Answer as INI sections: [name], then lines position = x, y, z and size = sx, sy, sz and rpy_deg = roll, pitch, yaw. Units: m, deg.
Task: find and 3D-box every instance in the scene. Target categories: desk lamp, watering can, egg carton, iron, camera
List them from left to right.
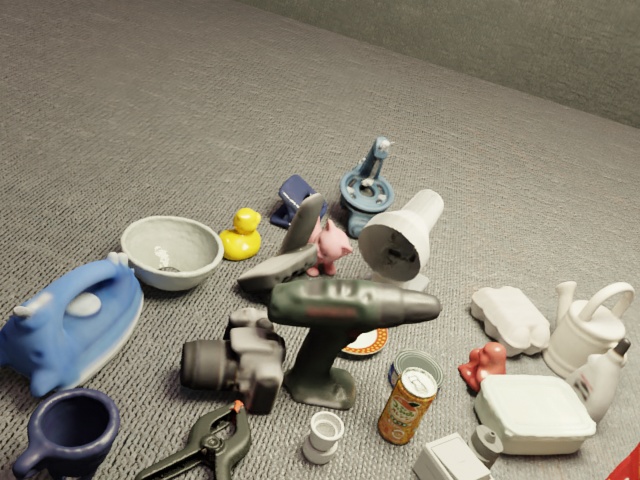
[iron]
position = -0.321, 0.086, 0.781
size = 0.118, 0.141, 0.259
rpy_deg = 24, 33, 11
[camera]
position = -0.123, 0.157, 0.803
size = 0.137, 0.101, 0.143
rpy_deg = 6, 34, -17
[desk lamp]
position = 0.145, 0.021, 1.026
size = 0.117, 0.213, 0.204
rpy_deg = 29, 34, 18
[egg carton]
position = 0.352, 0.148, 1.064
size = 0.107, 0.069, 0.150
rpy_deg = -1, 36, -25
[watering can]
position = 0.474, 0.146, 1.008
size = 0.101, 0.194, 0.172
rpy_deg = -16, 45, -40

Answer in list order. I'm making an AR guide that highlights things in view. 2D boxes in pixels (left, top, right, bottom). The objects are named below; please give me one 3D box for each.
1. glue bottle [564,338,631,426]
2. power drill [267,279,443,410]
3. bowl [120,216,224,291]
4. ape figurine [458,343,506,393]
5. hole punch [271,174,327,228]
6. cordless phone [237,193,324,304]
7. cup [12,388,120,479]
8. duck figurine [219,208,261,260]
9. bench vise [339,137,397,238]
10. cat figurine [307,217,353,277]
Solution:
[glue bottle]
position = 0.439, 0.218, 0.903
size = 0.037, 0.173, 0.078
rpy_deg = 2, 35, -22
[power drill]
position = 0.032, 0.139, 0.802
size = 0.230, 0.208, 0.075
rpy_deg = 11, 33, -8
[bowl]
position = -0.248, 0.033, 0.956
size = 0.167, 0.075, 0.167
rpy_deg = 12, 33, -8
[ape figurine]
position = 0.271, 0.202, 0.926
size = 0.076, 0.092, 0.078
rpy_deg = 27, 34, 16
[hole punch]
position = -0.037, -0.076, 1.201
size = 0.101, 0.091, 0.109
rpy_deg = 21, 33, 7
[cordless phone]
position = -0.059, 0.009, 0.977
size = 0.094, 0.185, 0.148
rpy_deg = 29, 35, 19
[cup]
position = -0.278, 0.233, 0.624
size = 0.091, 0.095, 0.118
rpy_deg = 28, 34, 16
[duck figurine]
position = -0.147, -0.017, 1.068
size = 0.077, 0.086, 0.105
rpy_deg = 29, 35, 19
[bench vise]
position = 0.094, -0.141, 1.240
size = 0.122, 0.220, 0.207
rpy_deg = 2, 36, -22
[cat figurine]
position = 0.010, 0.004, 1.079
size = 0.067, 0.118, 0.127
rpy_deg = -1, 37, -26
